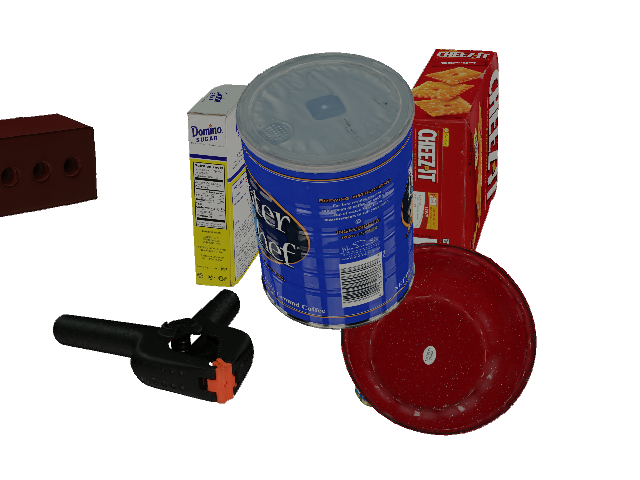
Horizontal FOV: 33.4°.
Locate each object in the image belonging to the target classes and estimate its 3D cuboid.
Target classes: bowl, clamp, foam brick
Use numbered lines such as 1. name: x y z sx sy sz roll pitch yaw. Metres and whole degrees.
1. bowl: 0.089 0.085 0.852 0.162 0.162 0.055 0 7 15
2. clamp: -0.104 0.080 0.854 0.164 0.036 0.210 -11 16 -30
3. foam brick: -0.197 -0.052 0.715 0.078 0.053 0.051 -14 26 -37

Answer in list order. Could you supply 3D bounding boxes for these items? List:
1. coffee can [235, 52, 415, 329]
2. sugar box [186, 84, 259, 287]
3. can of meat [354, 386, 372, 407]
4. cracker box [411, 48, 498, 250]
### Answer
1. coffee can: 0.007 -0.029 0.657 0.103 0.102 0.140 0 -44 6
2. sugar box: -0.091 -0.053 1.022 0.048 0.176 0.093 4 25 13
3. can of meat: 0.094 0.156 1.334 0.102 0.084 0.057 -5 27 -21
4. cracker box: 0.123 -0.074 1.010 0.072 0.164 0.213 5 27 15
